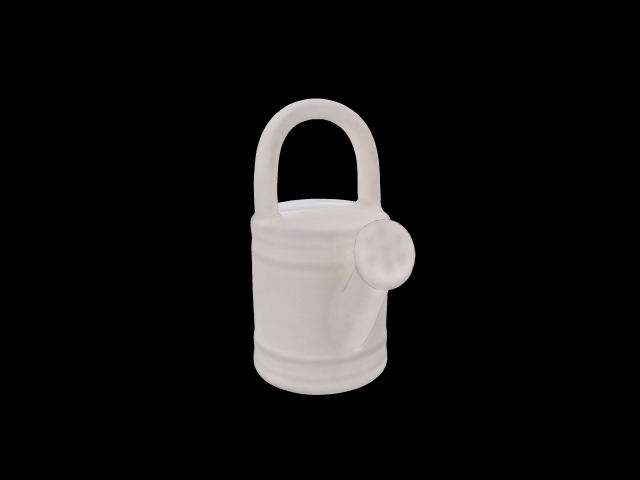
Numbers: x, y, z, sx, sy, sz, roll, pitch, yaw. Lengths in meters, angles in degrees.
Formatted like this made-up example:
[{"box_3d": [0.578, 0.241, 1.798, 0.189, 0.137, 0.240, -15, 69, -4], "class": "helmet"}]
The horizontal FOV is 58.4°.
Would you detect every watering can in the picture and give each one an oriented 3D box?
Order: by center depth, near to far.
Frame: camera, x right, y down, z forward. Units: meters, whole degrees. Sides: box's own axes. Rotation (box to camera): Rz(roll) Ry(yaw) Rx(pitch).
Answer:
[{"box_3d": [0.006, 0.001, 0.401, 0.172, 0.194, 0.101, 15, 22, 41], "class": "watering can"}]
